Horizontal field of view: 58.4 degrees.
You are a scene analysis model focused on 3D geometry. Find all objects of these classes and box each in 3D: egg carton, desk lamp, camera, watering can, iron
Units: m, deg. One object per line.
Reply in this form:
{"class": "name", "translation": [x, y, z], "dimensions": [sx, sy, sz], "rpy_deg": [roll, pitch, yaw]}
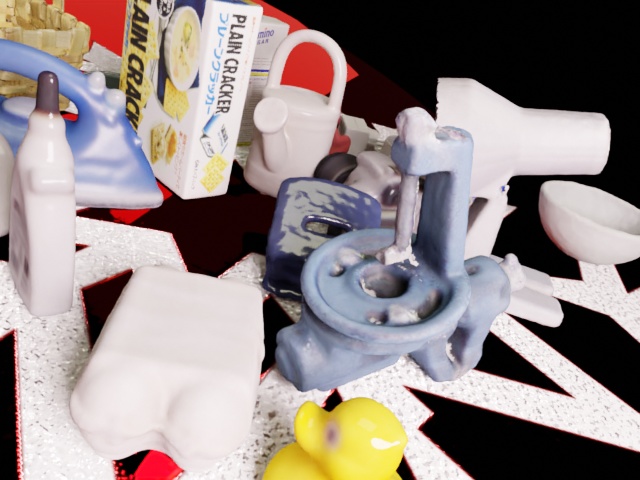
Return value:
{"class": "egg carton", "translation": [-0.090, 0.077, 0.374], "dimensions": [0.107, 0.069, 0.150], "rpy_deg": [12, 28, -9]}
{"class": "desk lamp", "translation": [0.187, -0.046, 0.596], "dimensions": [0.203, 0.213, 0.118], "rpy_deg": [18, 28, 3]}
{"class": "camera", "translation": [0.064, -0.057, 0.669], "dimensions": [0.143, 0.101, 0.136], "rpy_deg": [-2, 33, -31]}
{"class": "watering can", "translation": [-0.026, -0.151, 0.691], "dimensions": [0.101, 0.194, 0.172], "rpy_deg": [12, 28, -8]}
{"class": "iron", "translation": [-0.276, -0.124, 0.561], "dimensions": [0.258, 0.141, 0.118], "rpy_deg": [12, 28, -8]}

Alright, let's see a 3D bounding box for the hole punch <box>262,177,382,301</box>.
{"class": "hole punch", "translation": [0.005, 0.002, 0.540], "dimensions": [0.109, 0.091, 0.101], "rpy_deg": [13, 28, -8]}

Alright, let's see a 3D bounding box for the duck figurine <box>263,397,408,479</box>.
{"class": "duck figurine", "translation": [0.023, 0.130, 0.321], "dimensions": [0.104, 0.086, 0.078], "rpy_deg": [25, 29, 15]}

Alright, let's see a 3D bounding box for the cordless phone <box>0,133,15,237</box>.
{"class": "cordless phone", "translation": [-0.305, -0.083, 0.424], "dimensions": [0.148, 0.185, 0.093], "rpy_deg": [-14, 40, -44]}

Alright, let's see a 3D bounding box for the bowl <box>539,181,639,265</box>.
{"class": "bowl", "translation": [0.371, -0.014, 0.788], "dimensions": [0.167, 0.075, 0.167], "rpy_deg": [13, 28, -7]}

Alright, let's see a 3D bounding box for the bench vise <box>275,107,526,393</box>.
{"class": "bench vise", "translation": [0.076, 0.007, 0.430], "dimensions": [0.121, 0.220, 0.208], "rpy_deg": [36, 33, 32]}

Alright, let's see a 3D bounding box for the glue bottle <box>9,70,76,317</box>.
{"class": "glue bottle", "translation": [-0.195, -0.034, 0.407], "dimensions": [0.037, 0.173, 0.078], "rpy_deg": [-7, 36, -37]}

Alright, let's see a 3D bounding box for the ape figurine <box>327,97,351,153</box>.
{"class": "ape figurine", "translation": [0.008, -0.163, 0.842], "dimensions": [0.077, 0.092, 0.076], "rpy_deg": [35, 33, 31]}
